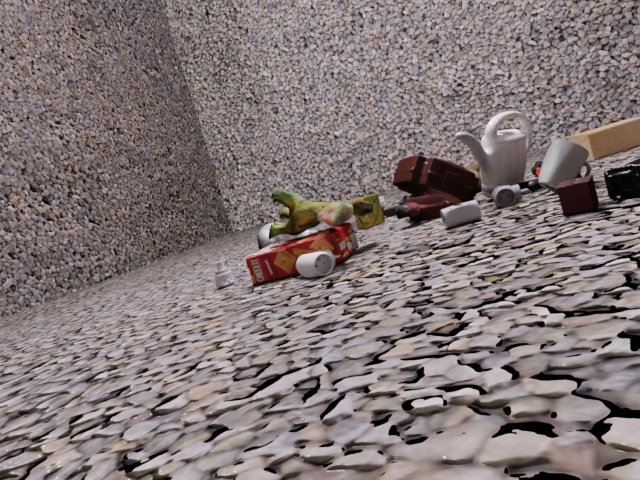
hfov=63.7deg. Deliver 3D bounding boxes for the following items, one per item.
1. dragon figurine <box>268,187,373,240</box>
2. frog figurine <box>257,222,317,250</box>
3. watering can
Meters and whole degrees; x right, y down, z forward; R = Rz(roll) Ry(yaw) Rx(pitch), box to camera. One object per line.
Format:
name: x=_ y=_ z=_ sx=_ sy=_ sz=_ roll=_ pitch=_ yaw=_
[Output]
dragon figurine: x=0.004 y=-0.061 z=1.216 sx=0.243 sy=0.122 sz=0.411 roll=1 pitch=5 yaw=1
frog figurine: x=-0.087 y=-0.006 z=1.413 sx=0.158 sy=0.124 sz=0.137 roll=-27 pitch=-19 yaw=20
watering can: x=0.451 y=-0.212 z=1.331 sx=0.351 sy=0.221 sz=0.104 roll=-20 pitch=23 yaw=-37
